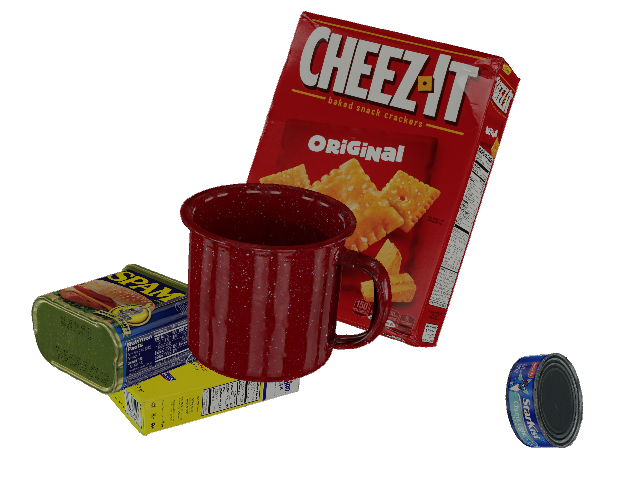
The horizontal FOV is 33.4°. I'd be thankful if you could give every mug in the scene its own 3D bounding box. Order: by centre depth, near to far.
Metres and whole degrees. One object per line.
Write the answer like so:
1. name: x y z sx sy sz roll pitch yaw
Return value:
1. mug: -0.019 0.025 0.571 0.117 0.081 0.093 11 24 14

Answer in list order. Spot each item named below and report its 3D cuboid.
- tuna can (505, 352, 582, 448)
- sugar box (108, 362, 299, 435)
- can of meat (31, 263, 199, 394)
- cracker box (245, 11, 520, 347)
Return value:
1. tuna can: 0.205 0.147 0.977 0.034 0.086 0.085 -10 -7 40
2. sugar box: -0.117 0.133 1.064 0.175 0.048 0.093 -14 32 -31
3. can of meat: -0.139 0.061 0.747 0.102 0.057 0.083 18 25 39
4. cracker box: 0.035 -0.046 0.792 0.164 0.214 0.072 17 0 21
